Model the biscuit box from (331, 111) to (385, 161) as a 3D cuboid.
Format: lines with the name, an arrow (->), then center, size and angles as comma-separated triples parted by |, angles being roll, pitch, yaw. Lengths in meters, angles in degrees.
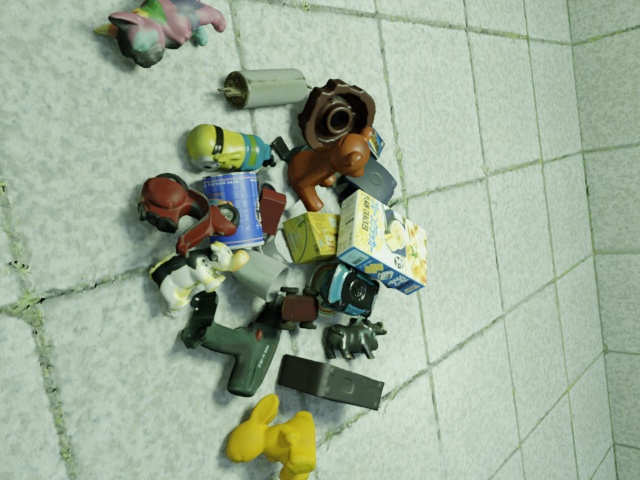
biscuit box -> 0.079, -0.279, 1.317 | 0.202, 0.063, 0.059 | 46, 56, -35

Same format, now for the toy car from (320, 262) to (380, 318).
toy car -> 0.056, 0.112, 1.213 | 0.161, 0.103, 0.109 | 27, 76, -42

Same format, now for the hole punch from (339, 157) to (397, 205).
hole punch -> 0.119, -0.132, 1.293 | 0.142, 0.116, 0.092 | -50, 158, -39

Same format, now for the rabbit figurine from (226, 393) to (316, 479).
rabbit figurine -> -0.097, 0.389, 1.059 | 0.173, 0.121, 0.162 | 1, 62, -7

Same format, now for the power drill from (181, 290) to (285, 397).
power drill -> -0.161, 0.173, 1.046 | 0.207, 0.086, 0.232 | 44, 50, -43

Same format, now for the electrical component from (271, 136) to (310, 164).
electrical component -> -0.054, -0.176, 1.187 | 0.075, 0.048, 0.119 | -49, 123, -36

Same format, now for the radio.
radio -> 0.031, 0.317, 1.191 | 0.229, 0.131, 0.073 | 27, 71, -41

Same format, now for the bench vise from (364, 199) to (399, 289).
bench vise -> 0.137, 0.003, 1.332 | 0.223, 0.129, 0.241 | 35, 43, -29

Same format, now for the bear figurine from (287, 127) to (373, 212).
bear figurine -> 0.034, -0.146, 1.096 | 0.131, 0.196, 0.120 | 51, 44, -36

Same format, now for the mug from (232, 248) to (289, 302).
mug -> -0.124, 0.064, 1.069 | 0.081, 0.107, 0.109 | -57, 168, -10

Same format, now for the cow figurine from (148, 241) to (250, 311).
cow figurine -> -0.214, 0.047, 0.954 | 0.167, 0.068, 0.098 | -33, 93, -3

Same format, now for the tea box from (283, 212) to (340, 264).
tea box -> -0.002, -0.004, 1.169 | 0.169, 0.068, 0.098 | 3, 67, -63

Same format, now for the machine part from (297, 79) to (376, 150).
machine part -> 0.038, -0.274, 1.212 | 0.179, 0.056, 0.179 | -14, 128, -18

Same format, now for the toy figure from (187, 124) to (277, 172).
toy figure -> -0.172, -0.175, 1.045 | 0.180, 0.082, 0.089 | -5, 74, -38

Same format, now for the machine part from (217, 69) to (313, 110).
machine part -> -0.110, -0.315, 1.115 | 0.243, 0.079, 0.079 | -22, 104, -44

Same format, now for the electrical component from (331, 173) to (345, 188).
electrical component -> 0.036, -0.172, 1.285 | 0.102, 0.045, 0.078 | -34, 141, -38

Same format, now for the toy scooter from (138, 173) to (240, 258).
toy scooter -> -0.238, -0.036, 0.916 | 0.184, 0.075, 0.135 | 25, 48, 2

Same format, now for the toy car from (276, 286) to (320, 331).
toy car -> -0.048, 0.142, 1.113 | 0.202, 0.053, 0.089 | 20, 76, -70

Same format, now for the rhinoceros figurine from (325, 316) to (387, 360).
rhinoceros figurine -> 0.089, 0.235, 1.303 | 0.190, 0.073, 0.112 | 3, 76, -44

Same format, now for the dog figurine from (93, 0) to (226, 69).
dog figurine -> -0.281, -0.398, 0.926 | 0.219, 0.109, 0.191 | -24, 106, -41
